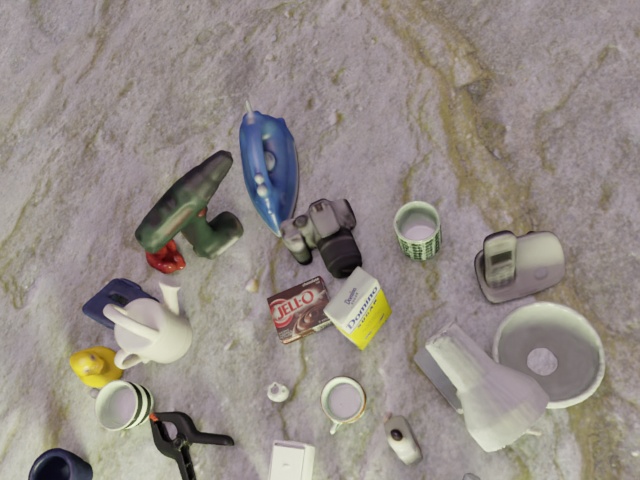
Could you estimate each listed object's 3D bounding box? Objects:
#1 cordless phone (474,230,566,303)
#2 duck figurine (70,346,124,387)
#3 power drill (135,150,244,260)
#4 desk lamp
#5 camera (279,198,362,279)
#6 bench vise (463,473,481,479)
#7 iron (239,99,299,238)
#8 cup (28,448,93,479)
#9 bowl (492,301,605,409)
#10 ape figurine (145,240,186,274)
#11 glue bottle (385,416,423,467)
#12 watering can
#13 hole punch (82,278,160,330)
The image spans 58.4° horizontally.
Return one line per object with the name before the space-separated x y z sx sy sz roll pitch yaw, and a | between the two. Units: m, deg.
cordless phone | 0.326 0.026 0.929 0.147 0.185 0.094 -21 65 5
duck figurine | -0.437 0.235 1.085 0.104 0.086 0.077 12 72 18
power drill | -0.226 -0.050 1.081 0.230 0.209 0.075 -41 65 -4
desk lamp | 0.229 0.210 0.862 0.118 0.214 0.202 -40 65 -4
camera | 0.010 0.004 1.061 0.143 0.101 0.136 -25 65 3
bench vise | 0.164 0.427 0.787 0.121 0.220 0.207 1 69 14
iron | -0.110 -0.145 1.128 0.118 0.142 0.258 -14 66 8
cup | -0.450 0.429 1.005 0.091 0.095 0.118 14 72 19
bowl | 0.359 0.187 0.917 0.167 0.075 0.167 -5 67 12
ape figurine | -0.318 0.023 1.138 0.076 0.092 0.078 1 69 14
glue bottle | 0.124 0.303 0.873 0.037 0.173 0.078 -29 65 1
watering can | -0.313 0.149 1.030 0.100 0.194 0.173 7 70 16
hole punch | -0.387 0.127 1.114 0.108 0.091 0.101 22 75 21
